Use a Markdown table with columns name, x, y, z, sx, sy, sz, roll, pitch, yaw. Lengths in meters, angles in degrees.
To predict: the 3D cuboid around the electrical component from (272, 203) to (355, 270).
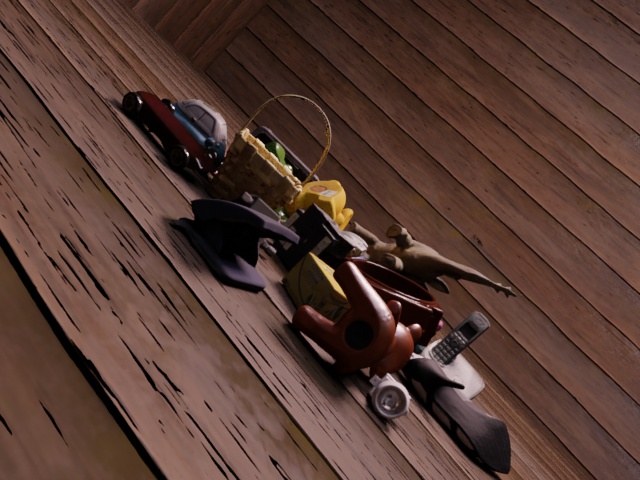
| name | x | y | z | sx | sy | sz | roll | pitch | yaw |
| --- | --- | --- | --- | --- | --- | --- | --- | --- | --- |
| electrical component | -0.018 | 0.004 | 0.964 | 0.058 | 0.115 | 0.134 | 41 | 10 | -48 |

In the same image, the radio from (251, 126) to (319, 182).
| name | x | y | z | sx | sy | sz | roll | pitch | yaw |
| --- | --- | --- | --- | --- | --- | --- | --- | --- | --- |
| radio | -0.115 | -0.180 | 1.404 | 0.229 | 0.131 | 0.073 | 44 | 6 | -12 |

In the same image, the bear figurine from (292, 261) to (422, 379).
| name | x | y | z | sx | sy | sz | roll | pitch | yaw |
| --- | --- | --- | --- | --- | --- | --- | --- | --- | --- |
| bear figurine | 0.065 | 0.123 | 0.747 | 0.132 | 0.120 | 0.195 | 44 | 4 | 21 |

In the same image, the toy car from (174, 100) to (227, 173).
| name | x | y | z | sx | sy | sz | roll | pitch | yaw |
| --- | --- | --- | --- | --- | --- | --- | --- | --- | --- |
| toy car | -0.231 | -0.209 | 1.017 | 0.161 | 0.103 | 0.109 | 46 | 6 | -6 |

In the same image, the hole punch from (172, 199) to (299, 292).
| name | x | y | z | sx | sy | sz | roll | pitch | yaw |
| --- | --- | --- | --- | --- | --- | --- | --- | --- | --- |
| hole punch | -0.101 | -0.008 | 0.676 | 0.116 | 0.092 | 0.142 | 44 | 9 | 23 |

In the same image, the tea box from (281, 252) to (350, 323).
| name | x | y | z | sx | sy | sz | roll | pitch | yaw |
| --- | --- | --- | --- | --- | --- | --- | --- | --- | --- |
| tea box | 0.028 | 0.103 | 0.844 | 0.169 | 0.068 | 0.098 | 40 | 9 | -43 |

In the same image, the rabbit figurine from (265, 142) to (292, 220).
| name | x | y | z | sx | sy | sz | roll | pitch | yaw |
| --- | --- | --- | --- | --- | --- | --- | --- | --- | --- |
| rabbit figurine | -0.096 | -0.116 | 1.237 | 0.159 | 0.121 | 0.170 | 53 | -6 | 31 |

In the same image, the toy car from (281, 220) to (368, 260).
| name | x | y | z | sx | sy | sz | roll | pitch | yaw |
| --- | --- | --- | --- | --- | --- | --- | --- | --- | --- |
| toy car | -0.002 | -0.003 | 1.046 | 0.202 | 0.056 | 0.073 | 14 | 12 | 29 |

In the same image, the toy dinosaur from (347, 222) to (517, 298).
| name | x | y | z | sx | sy | sz | roll | pitch | yaw |
| --- | --- | --- | --- | --- | --- | --- | --- | --- | --- |
| toy dinosaur | 0.205 | 0.049 | 1.213 | 0.198 | 0.105 | 0.472 | 31 | -8 | -38 |

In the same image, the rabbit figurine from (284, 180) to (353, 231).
| name | x | y | z | sx | sy | sz | roll | pitch | yaw |
| --- | --- | --- | --- | --- | --- | --- | --- | --- | --- |
| rabbit figurine | 0.000 | -0.038 | 1.172 | 0.122 | 0.173 | 0.162 | 8 | 22 | 21 |

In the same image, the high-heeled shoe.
| name | x | y | z | sx | sy | sz | roll | pitch | yaw |
| --- | --- | --- | --- | --- | --- | --- | --- | --- | --- |
| high-heeled shoe | 0.242 | 0.318 | 0.970 | 0.145 | 0.086 | 0.248 | -3 | -60 | 57 |

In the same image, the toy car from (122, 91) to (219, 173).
| name | x | y | z | sx | sy | sz | roll | pitch | yaw |
| --- | --- | --- | --- | --- | --- | --- | --- | --- | --- |
| toy car | -0.251 | -0.177 | 0.904 | 0.202 | 0.053 | 0.089 | 48 | 22 | 16 |

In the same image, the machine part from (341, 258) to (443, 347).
| name | x | y | z | sx | sy | sz | roll | pitch | yaw |
| --- | --- | --- | --- | --- | --- | --- | --- | --- | --- |
| machine part | 0.124 | 0.112 | 1.036 | 0.201 | 0.087 | 0.201 | 22 | 10 | -5 |

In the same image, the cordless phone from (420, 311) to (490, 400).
| name | x | y | z | sx | sy | sz | roll | pitch | yaw |
| --- | --- | --- | --- | --- | --- | --- | --- | --- | --- |
| cordless phone | 0.329 | 0.263 | 1.203 | 0.147 | 0.184 | 0.088 | 48 | 3 | 25 |

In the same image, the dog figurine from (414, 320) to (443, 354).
| name | x | y | z | sx | sy | sz | roll | pitch | yaw |
| --- | --- | --- | --- | --- | --- | --- | --- | --- | --- |
| dog figurine | 0.176 | 0.156 | 1.267 | 0.219 | 0.108 | 0.192 | 39 | 9 | -23 |

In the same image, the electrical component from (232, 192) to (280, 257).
| name | x | y | z | sx | sy | sz | roll | pitch | yaw |
| --- | --- | --- | --- | --- | --- | --- | --- | --- | --- |
| electrical component | -0.101 | -0.031 | 0.872 | 0.102 | 0.078 | 0.045 | 37 | -18 | -21 |
